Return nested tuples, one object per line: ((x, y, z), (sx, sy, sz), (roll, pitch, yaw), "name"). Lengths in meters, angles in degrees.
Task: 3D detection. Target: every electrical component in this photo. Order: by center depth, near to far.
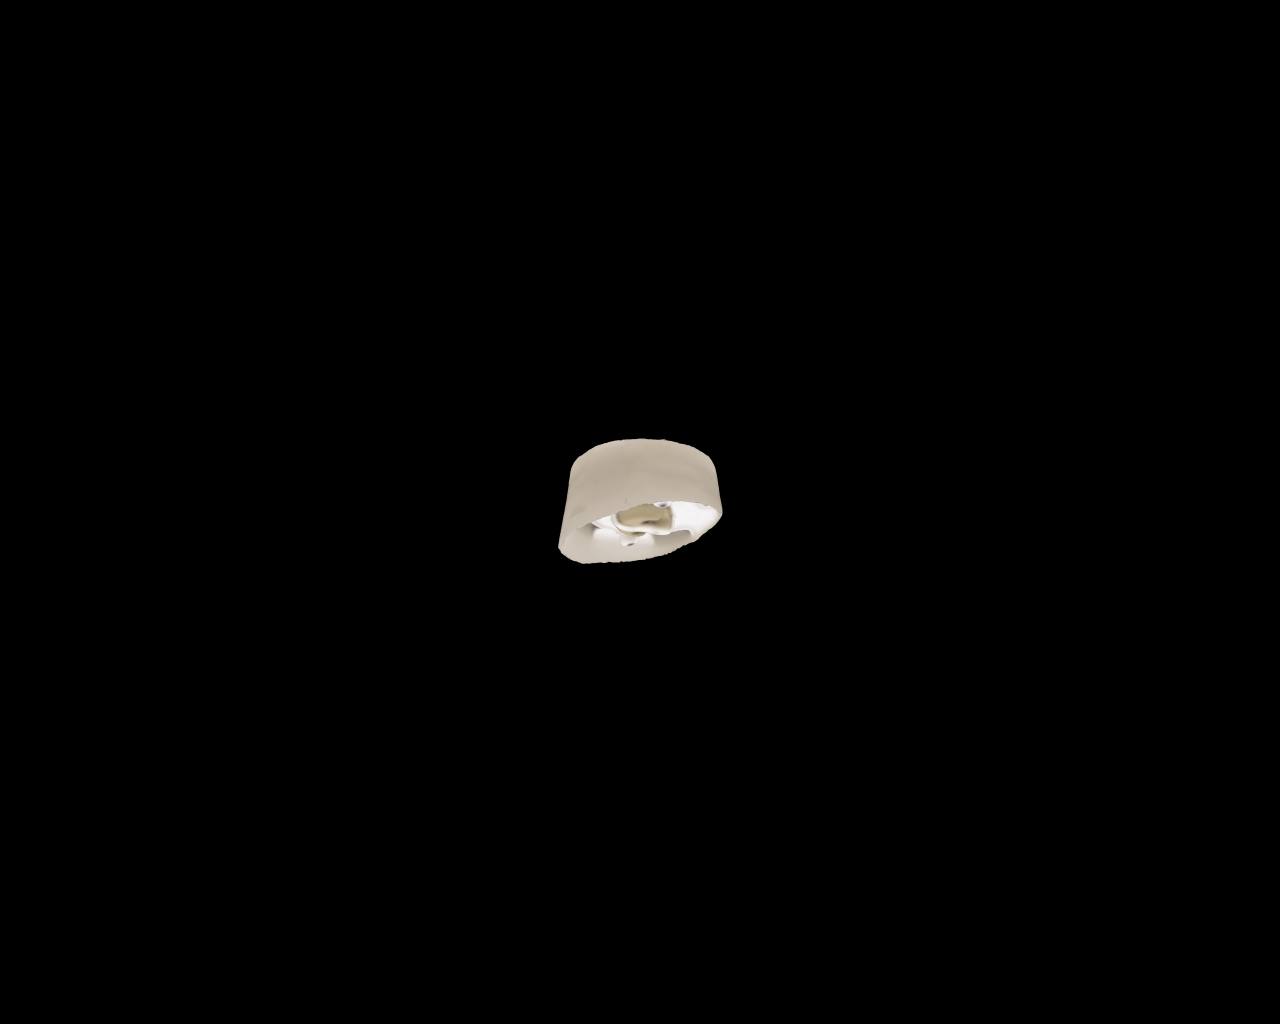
((0.001, -0.003, 0.650), (0.099, 0.064, 0.099), (0, -25, 0), "electrical component")
